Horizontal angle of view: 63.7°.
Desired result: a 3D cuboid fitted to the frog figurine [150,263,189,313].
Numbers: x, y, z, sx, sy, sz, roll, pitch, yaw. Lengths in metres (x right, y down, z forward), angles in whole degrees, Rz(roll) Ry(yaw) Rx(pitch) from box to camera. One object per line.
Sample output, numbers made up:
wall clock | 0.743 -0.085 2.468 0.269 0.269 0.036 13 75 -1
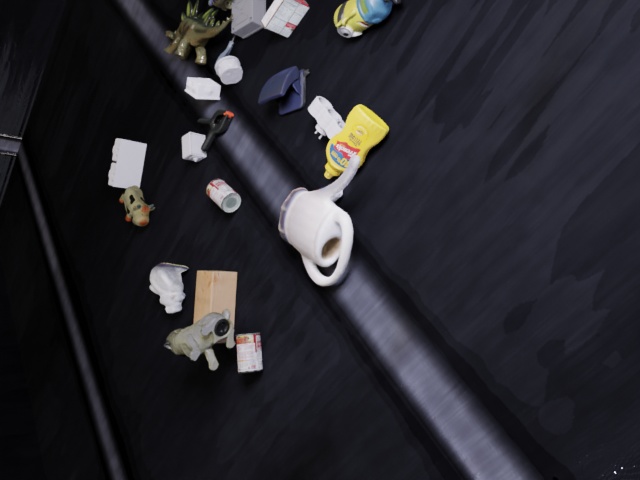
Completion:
frog figurine | -0.510 0.160 1.715 0.137 0.121 0.162 -2 72 26

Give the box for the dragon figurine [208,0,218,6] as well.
dragon figurine | -0.172 -0.859 1.527 0.407 0.120 0.248 -13 48 36

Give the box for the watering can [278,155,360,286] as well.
watering can | 0.004 -0.062 1.225 0.227 0.104 0.341 32 122 42
